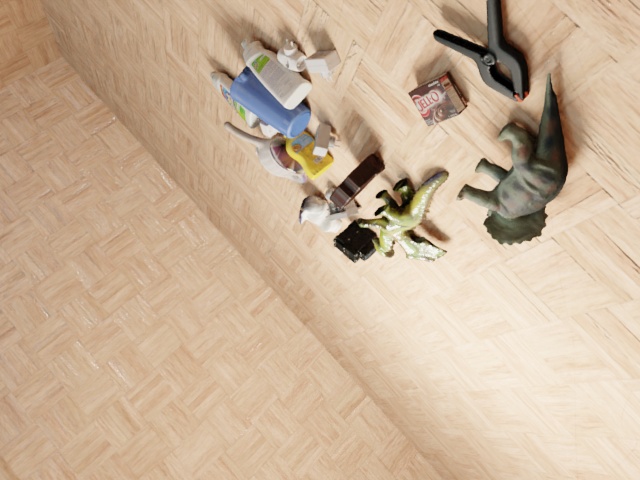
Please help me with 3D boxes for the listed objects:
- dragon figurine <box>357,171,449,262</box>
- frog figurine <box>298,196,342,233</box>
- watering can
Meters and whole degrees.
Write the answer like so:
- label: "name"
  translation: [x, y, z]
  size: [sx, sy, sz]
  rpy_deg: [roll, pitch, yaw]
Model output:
- label: "dragon figurine"
  translation: [0.264, -0.039, 1.444]
  size: [0.241, 0.124, 0.406]
  rpy_deg: [45, 147, -16]
- label: "frog figurine"
  translation: [0.006, -0.094, 1.875]
  size: [0.159, 0.126, 0.134]
  rpy_deg: [10, 143, -1]
- label: "watering can"
  translation: [-0.171, -0.307, 1.778]
  size: [0.345, 0.105, 0.224]
  rpy_deg: [37, 164, -20]
